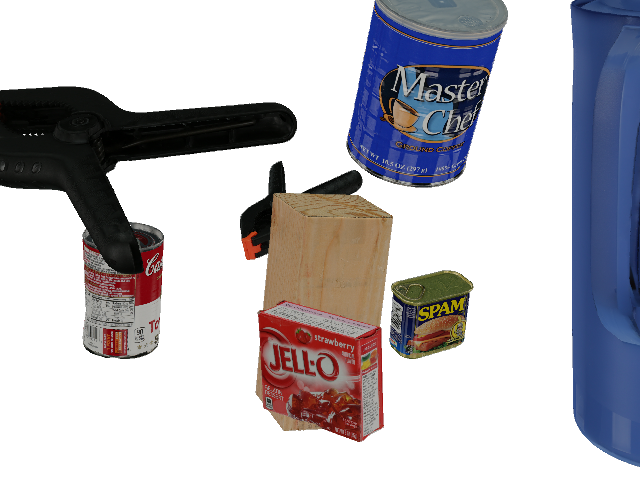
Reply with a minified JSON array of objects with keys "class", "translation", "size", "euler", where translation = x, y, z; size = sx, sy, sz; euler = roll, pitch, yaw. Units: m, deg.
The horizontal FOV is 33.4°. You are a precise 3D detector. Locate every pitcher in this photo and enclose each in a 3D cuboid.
[{"class":"pitcher","translation":[0.185,-0.005,0.545],"size":[0.149,0.243,0.145],"euler":[-4,18,-7]}]

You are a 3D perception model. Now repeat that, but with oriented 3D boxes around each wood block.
[{"class":"wood block","translation":[0.001,0.066,1.012],"size":[0.090,0.206,0.091],"euler":[0,16,-21]}]

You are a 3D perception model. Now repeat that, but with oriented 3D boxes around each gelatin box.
[{"class":"gelatin box","translation":[-0.001,0.086,0.712],"size":[0.089,0.073,0.030],"euler":[12,23,38]}]

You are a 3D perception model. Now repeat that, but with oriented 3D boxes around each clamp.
[{"class":"clamp","translation":[-0.028,-0.037,1.203],"size":[0.120,0.039,0.171],"euler":[-2,37,27]},{"class":"clamp","translation":[-0.130,-0.059,0.639],"size":[0.210,0.036,0.164],"euler":[22,42,31]}]

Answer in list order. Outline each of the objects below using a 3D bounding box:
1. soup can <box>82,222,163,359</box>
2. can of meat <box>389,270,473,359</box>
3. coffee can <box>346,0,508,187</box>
[{"class":"soup can","translation":[-0.171,0.043,0.917],"size":[0.068,0.102,0.068],"euler":[5,20,-2]},{"class":"can of meat","translation":[0.136,0.093,1.333],"size":[0.101,0.084,0.058],"euler":[-12,30,-26]},{"class":"coffee can","translation":[0.082,-0.128,0.851],"size":[0.102,0.140,0.103],"euler":[7,38,-5]}]
